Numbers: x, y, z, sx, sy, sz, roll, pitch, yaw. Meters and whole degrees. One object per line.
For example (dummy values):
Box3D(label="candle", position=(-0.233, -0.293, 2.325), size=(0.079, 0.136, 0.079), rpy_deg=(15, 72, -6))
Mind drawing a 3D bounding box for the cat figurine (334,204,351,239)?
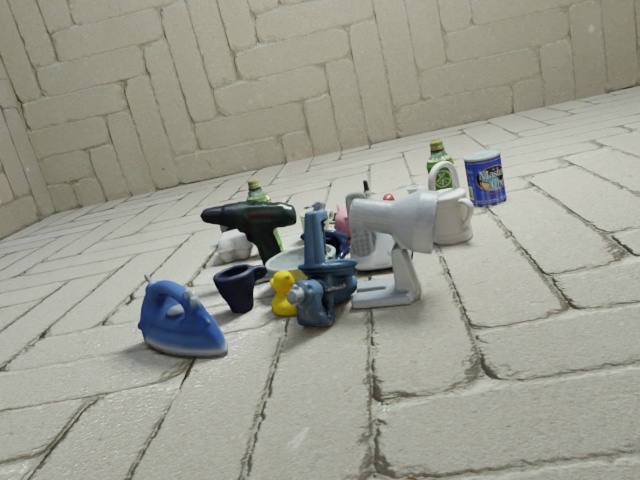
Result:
Box3D(label="cat figurine", position=(0.072, -0.046, 1.550), size=(0.067, 0.118, 0.128), rpy_deg=(-11, 16, 10))

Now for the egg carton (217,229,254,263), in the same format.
Box3D(label="egg carton", position=(-0.244, 0.012, 1.696), size=(0.107, 0.069, 0.150), rpy_deg=(-13, 16, 1))

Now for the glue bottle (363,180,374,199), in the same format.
Box3D(label="glue bottle", position=(0.133, -0.072, 1.488), size=(0.037, 0.173, 0.078), rpy_deg=(-11, 16, 9))

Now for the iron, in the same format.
Box3D(label="iron", position=(-0.275, 0.143, 1.141), size=(0.257, 0.141, 0.119), rpy_deg=(4, 23, 46))

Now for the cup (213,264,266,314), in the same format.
Box3D(label="cup", position=(-0.167, 0.108, 1.261), size=(0.118, 0.095, 0.091), rpy_deg=(-17, 16, -12))

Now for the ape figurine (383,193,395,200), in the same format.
Box3D(label="ape figurine", position=(0.199, -0.088, 1.636), size=(0.077, 0.092, 0.076), rpy_deg=(-3, 19, 32))

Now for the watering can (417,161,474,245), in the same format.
Box3D(label="watering can", position=(0.299, -0.094, 1.388), size=(0.172, 0.194, 0.101), rpy_deg=(-1, 21, 38))

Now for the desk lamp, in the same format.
Box3D(label="desk lamp", position=(0.145, 0.013, 1.110), size=(0.202, 0.214, 0.118), rpy_deg=(-8, 17, 17))

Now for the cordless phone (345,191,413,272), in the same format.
Box3D(label="cordless phone", position=(0.131, -0.025, 1.304), size=(0.147, 0.185, 0.094), rpy_deg=(-9, 17, 16))

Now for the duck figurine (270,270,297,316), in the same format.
Box3D(label="duck figurine", position=(-0.068, 0.107, 1.199), size=(0.078, 0.086, 0.104), rpy_deg=(-25, 20, -36))

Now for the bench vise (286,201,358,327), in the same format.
Box3D(label="bench vise", position=(0.005, 0.045, 1.106), size=(0.121, 0.220, 0.207), rpy_deg=(-9, 16, 14))

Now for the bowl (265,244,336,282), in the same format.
Box3D(label="bowl", position=(-0.038, 0.071, 1.318), size=(0.167, 0.075, 0.167), rpy_deg=(-12, 16, 4))

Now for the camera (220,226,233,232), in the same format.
Box3D(label="camera", position=(-0.232, -0.049, 1.841), size=(0.143, 0.101, 0.136), rpy_deg=(-25, 19, -34))

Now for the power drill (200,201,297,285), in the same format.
Box3D(label="power drill", position=(-0.161, 0.000, 1.417), size=(0.229, 0.208, 0.075), rpy_deg=(-14, 16, 0))

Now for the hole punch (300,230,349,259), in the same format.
Box3D(label="hole punch", position=(0.014, 0.005, 1.471), size=(0.108, 0.091, 0.101), rpy_deg=(-6, 18, 25))
